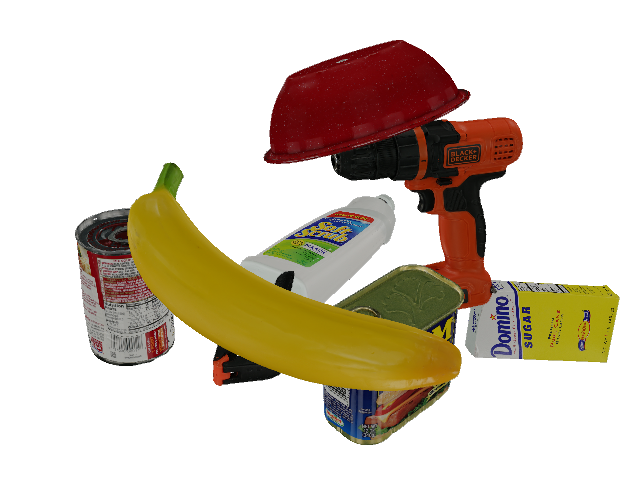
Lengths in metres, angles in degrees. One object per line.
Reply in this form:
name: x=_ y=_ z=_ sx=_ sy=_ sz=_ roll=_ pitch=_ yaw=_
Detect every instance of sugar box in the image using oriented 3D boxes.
sugar box: x=0.275 y=0.101 z=1.328 sx=0.176 sy=0.093 sz=0.048 roll=2 pitch=18 yaw=-10

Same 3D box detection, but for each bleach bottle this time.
bleach bottle: x=0.012 y=0.005 z=1.318 sx=0.103 sy=0.068 sz=0.250 roll=17 pitch=35 yaw=28

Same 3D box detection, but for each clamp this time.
clamp: x=-0.049 y=0.089 z=1.090 sx=0.171 sy=0.039 sz=0.120 roll=-21 pitch=38 yaw=-33

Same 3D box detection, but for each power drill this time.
power drill: x=0.099 y=-0.022 z=1.010 sx=0.184 sy=0.188 sz=0.057 roll=-7 pitch=27 yaw=-14

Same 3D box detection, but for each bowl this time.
bowl: x=0.026 y=-0.109 z=0.795 sx=0.162 sy=0.055 sz=0.162 roll=-18 pitch=13 yaw=4

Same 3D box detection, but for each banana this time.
banana: x=-0.029 y=0.023 z=0.506 sx=0.198 sy=0.069 sz=0.037 roll=34 pitch=-25 yaw=26

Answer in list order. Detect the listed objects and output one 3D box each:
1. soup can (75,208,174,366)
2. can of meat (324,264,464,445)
soup can: x=-0.147 y=0.036 z=0.813 sx=0.068 sy=0.102 sz=0.068 roll=0 pitch=28 yaw=0
can of meat: x=0.047 y=0.078 z=0.723 sx=0.101 sy=0.084 sz=0.058 roll=-29 pitch=44 yaw=-35
